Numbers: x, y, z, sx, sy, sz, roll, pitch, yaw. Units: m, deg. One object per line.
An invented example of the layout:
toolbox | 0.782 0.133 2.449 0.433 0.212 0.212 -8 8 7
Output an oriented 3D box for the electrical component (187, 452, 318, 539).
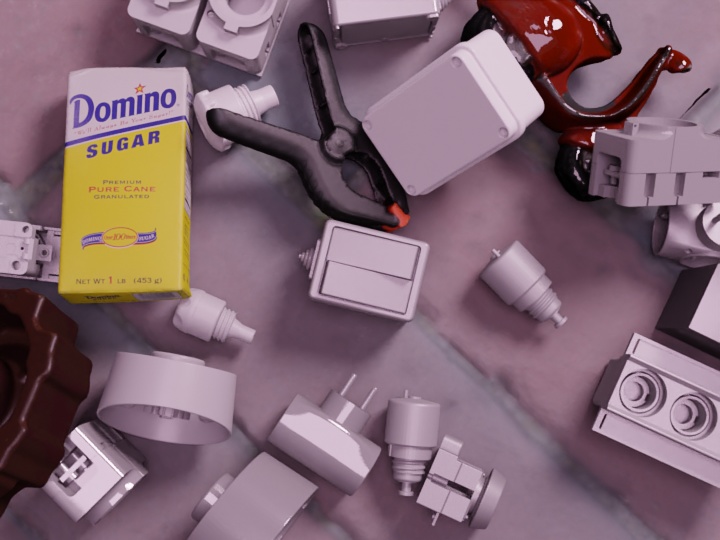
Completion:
electrical component | -0.087 0.182 0.782 0.060 0.108 0.108 38 87 8

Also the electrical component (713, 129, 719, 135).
electrical component | 0.303 -0.080 0.826 0.096 0.061 0.061 13 86 0

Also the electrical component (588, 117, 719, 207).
electrical component | 0.218 -0.080 0.782 0.089 0.050 0.055 -4 107 -23

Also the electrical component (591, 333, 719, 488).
electrical component | 0.243 0.108 0.813 0.121 0.063 0.078 25 86 0

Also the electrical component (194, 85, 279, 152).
electrical component | -0.094 -0.123 0.830 0.062 0.048 0.048 -25 87 -10

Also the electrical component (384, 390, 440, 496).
electrical component | 0.038 0.132 0.819 0.040 0.040 0.078 6 86 -1

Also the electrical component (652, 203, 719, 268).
electrical component | 0.271 -0.030 0.814 0.077 0.079 0.044 8 78 -1

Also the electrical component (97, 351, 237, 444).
electrical component | -0.140 0.095 0.791 0.099 0.099 0.064 10 80 -1

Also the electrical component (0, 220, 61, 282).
electrical component | -0.262 -0.015 0.810 0.081 0.064 0.042 6 87 -2

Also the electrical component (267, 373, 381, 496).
electrical component | -0.017 0.117 0.817 0.077 0.043 0.079 33 86 1

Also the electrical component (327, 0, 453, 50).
electrical component | 0.023 -0.212 0.828 0.096 0.061 0.061 -7 87 -2

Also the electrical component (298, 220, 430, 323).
electrical component | 0.000 0.000 0.815 0.096 0.061 0.061 14 87 0

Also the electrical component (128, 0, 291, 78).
electrical component | -0.095 -0.259 0.829 0.105 0.060 0.186 20 86 0

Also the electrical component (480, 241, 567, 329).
electrical component | 0.128 0.013 0.828 0.040 0.040 0.078 -44 89 -3

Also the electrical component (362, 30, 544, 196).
electrical component | 0.067 -0.113 0.792 0.113 0.057 0.078 -30 97 41

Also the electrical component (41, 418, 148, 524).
electrical component | -0.194 0.147 0.788 0.050 0.089 0.055 -45 88 -3

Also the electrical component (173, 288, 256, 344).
electrical component | -0.110 0.039 0.824 0.061 0.035 0.035 24 86 -2

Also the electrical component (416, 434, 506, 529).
electrical component | 0.078 0.166 0.816 0.055 0.048 0.066 23 86 8
